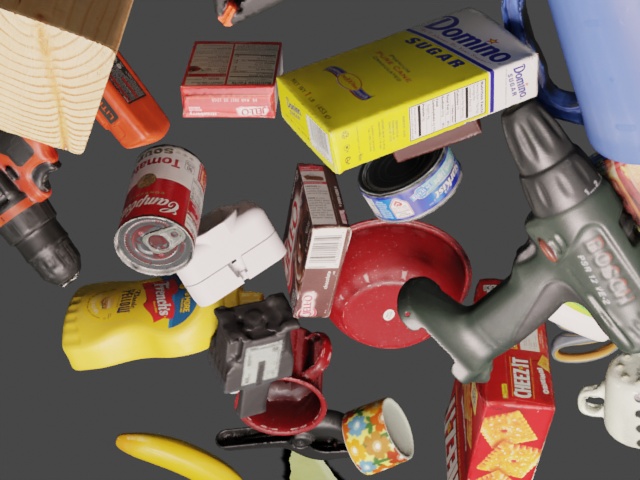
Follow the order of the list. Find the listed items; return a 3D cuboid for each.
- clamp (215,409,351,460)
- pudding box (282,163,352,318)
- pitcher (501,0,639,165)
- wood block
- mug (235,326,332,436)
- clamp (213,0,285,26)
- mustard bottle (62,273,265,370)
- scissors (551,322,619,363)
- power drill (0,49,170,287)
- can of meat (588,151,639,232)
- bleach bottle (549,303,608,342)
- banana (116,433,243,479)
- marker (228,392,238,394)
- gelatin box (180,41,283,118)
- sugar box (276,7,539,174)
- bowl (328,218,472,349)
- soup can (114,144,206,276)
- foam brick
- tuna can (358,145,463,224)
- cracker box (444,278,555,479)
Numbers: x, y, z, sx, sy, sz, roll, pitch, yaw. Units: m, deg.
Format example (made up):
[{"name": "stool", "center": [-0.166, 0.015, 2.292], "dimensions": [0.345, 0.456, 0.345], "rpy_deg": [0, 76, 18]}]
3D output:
[{"name": "clamp", "center": [-0.031, 0.217, 1.198], "dimensions": [0.171, 0.039, 0.120], "rpy_deg": [23, 138, -19]}, {"name": "pudding box", "center": [-0.006, 0.001, 0.962], "dimensions": [0.039, 0.090, 0.114], "rpy_deg": [2, 132, -15]}, {"name": "pitcher", "center": [0.215, -0.182, 0.770], "dimensions": [0.149, 0.145, 0.242], "rpy_deg": [-31, 123, 0]}, {"name": "wood block", "center": [-0.177, -0.167, 0.741], "dimensions": [0.090, 0.206, 0.091], "rpy_deg": [18, 130, -14]}, {"name": "mug", "center": [-0.030, 0.134, 1.092], "dimensions": [0.093, 0.081, 0.117], "rpy_deg": [32, 126, -23]}, {"name": "clamp", "center": [-0.016, -0.240, 0.780], "dimensions": [0.164, 0.036, 0.210], "rpy_deg": [17, 132, -15]}, {"name": "mustard bottle", "center": [-0.147, 0.072, 1.031], "dimensions": [0.192, 0.096, 0.058], "rpy_deg": [-8, 126, 10]}, {"name": "scissors", "center": [0.322, 0.074, 1.065], "dimensions": [0.202, 0.016, 0.096], "rpy_deg": [-21, 128, 20]}, {"name": "power drill", "center": [-0.219, -0.070, 0.898], "dimensions": [0.188, 0.057, 0.184], "rpy_deg": [-32, 100, 24]}, {"name": "can of meat", "center": [0.278, -0.045, 0.876], "dimensions": [0.084, 0.057, 0.102], "rpy_deg": [-31, 95, 32]}, {"name": "bleach bottle", "center": [0.291, -0.020, 0.950], "dimensions": [0.102, 0.068, 0.251], "rpy_deg": [26, 125, -11]}, {"name": "banana", "center": [-0.147, 0.273, 1.254], "dimensions": [0.070, 0.037, 0.197], "rpy_deg": [-33, 123, 27]}, {"name": "marker", "center": [-0.099, 0.116, 1.121], "dimensions": [0.020, 0.020, 0.121], "rpy_deg": [-2, 132, 4]}, {"name": "gelatin box", "center": [-0.068, -0.128, 0.849], "dimensions": [0.073, 0.089, 0.030], "rpy_deg": [0, 124, 2]}, {"name": "sugar box", "center": [0.066, -0.117, 0.804], "dimensions": [0.176, 0.093, 0.048], "rpy_deg": [-25, 134, -15]}, {"name": "bowl", "center": [0.068, 0.055, 1.034], "dimensions": [0.162, 0.055, 0.162], "rpy_deg": [1, 132, 1]}, {"name": "soup can", "center": [-0.138, -0.028, 0.935], "dimensions": [0.068, 0.102, 0.068], "rpy_deg": [1, 132, 1]}, {"name": "foam brick", "center": [0.087, -0.109, 0.885], "dimensions": [0.078, 0.051, 0.053], "rpy_deg": [-19, 128, 19]}, {"name": "tuna can", "center": [0.076, -0.056, 0.911], "dimensions": [0.086, 0.086, 0.033], "rpy_deg": [-21, 125, 20]}, {"name": "cracker box", "center": [0.172, 0.169, 1.059], "dimensions": [0.072, 0.164, 0.214], "rpy_deg": [6, 132, 0]}]
